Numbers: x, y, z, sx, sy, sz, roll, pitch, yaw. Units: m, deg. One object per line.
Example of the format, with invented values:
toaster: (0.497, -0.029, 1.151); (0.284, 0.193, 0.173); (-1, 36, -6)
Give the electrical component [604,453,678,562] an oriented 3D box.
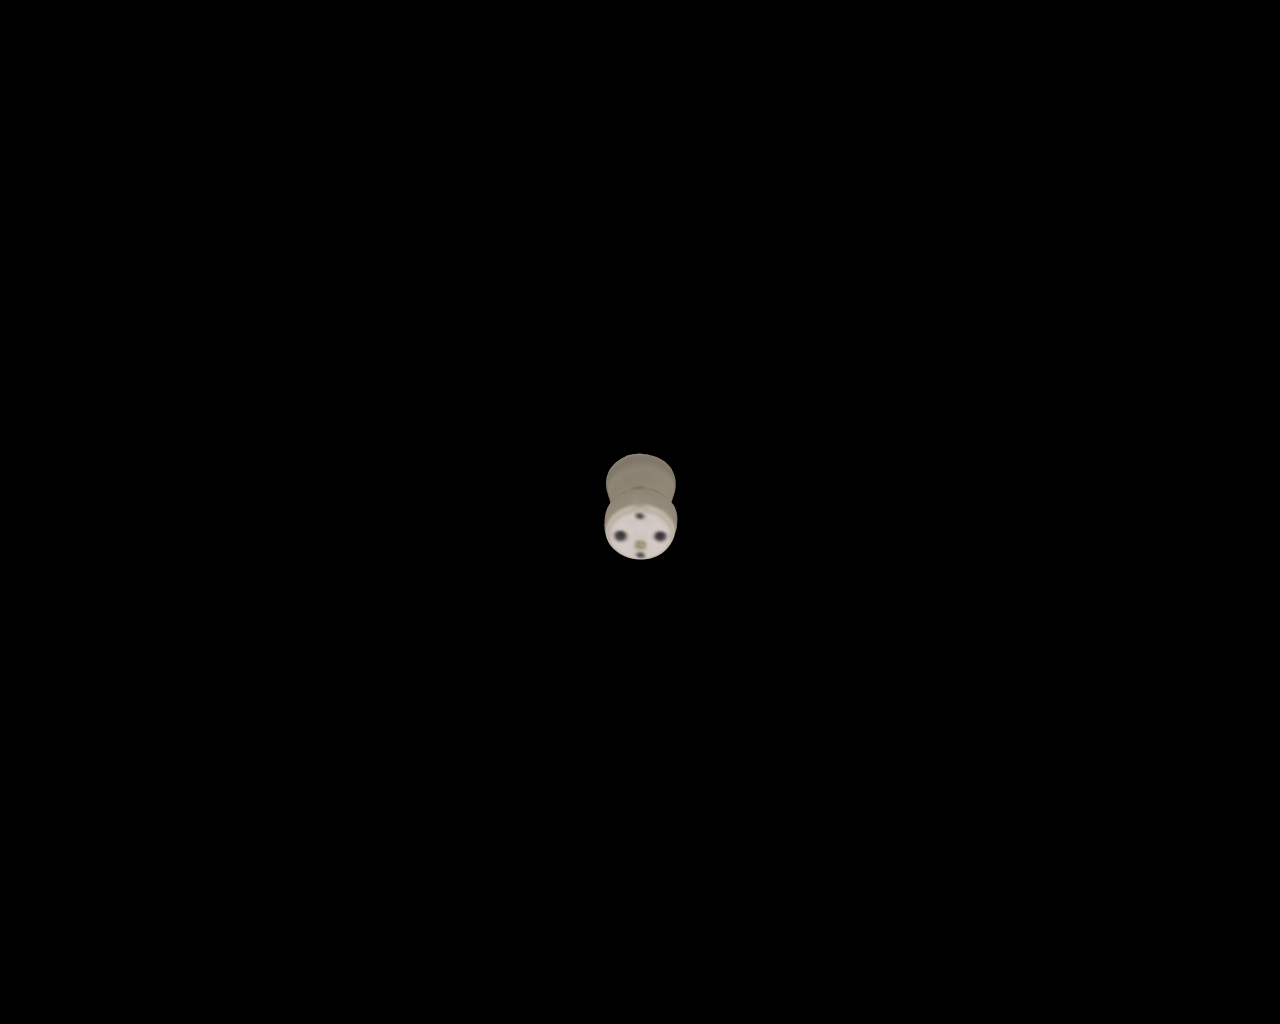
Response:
electrical component: (0.001, -0.003, 0.650); (0.045, 0.044, 0.055); (0, 37, 0)
